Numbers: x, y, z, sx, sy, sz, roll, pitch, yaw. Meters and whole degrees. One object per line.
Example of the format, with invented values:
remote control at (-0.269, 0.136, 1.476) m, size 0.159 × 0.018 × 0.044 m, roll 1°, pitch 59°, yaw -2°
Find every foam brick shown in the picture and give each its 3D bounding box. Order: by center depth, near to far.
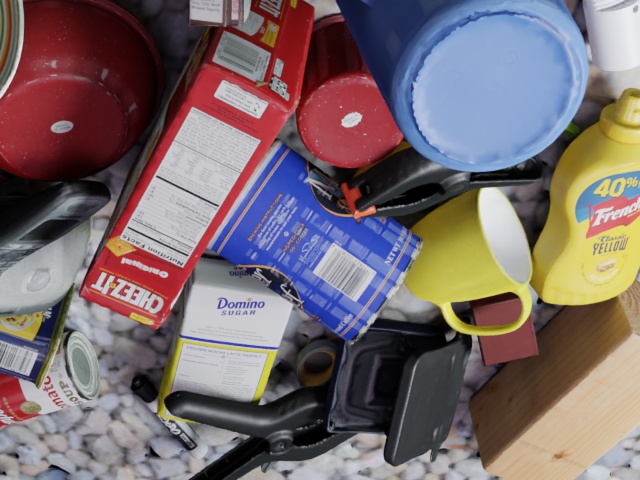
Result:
foam brick at (0.161, 0.065, 0.952) m, size 0.051 × 0.053 × 0.078 m, roll -12°, pitch 128°, yaw 8°

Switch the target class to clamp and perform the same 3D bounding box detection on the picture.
clamp at (0.103, -0.052, 0.808) m, size 0.171 × 0.039 × 0.120 m, roll -19°, pitch 153°, yaw 4°
clamp at (-0.047, 0.174, 0.995) m, size 0.210 × 0.036 × 0.164 m, roll -15°, pitch 137°, yaw -9°

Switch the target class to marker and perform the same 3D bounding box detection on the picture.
marker at (-0.149, 0.174, 1.051) m, size 0.020 × 0.020 × 0.121 m, roll -22°, pitch 126°, yaw 15°

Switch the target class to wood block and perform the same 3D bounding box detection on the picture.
wood block at (0.240, 0.135, 0.988) m, size 0.090 × 0.090 × 0.206 m, roll 25°, pitch 124°, yaw -21°

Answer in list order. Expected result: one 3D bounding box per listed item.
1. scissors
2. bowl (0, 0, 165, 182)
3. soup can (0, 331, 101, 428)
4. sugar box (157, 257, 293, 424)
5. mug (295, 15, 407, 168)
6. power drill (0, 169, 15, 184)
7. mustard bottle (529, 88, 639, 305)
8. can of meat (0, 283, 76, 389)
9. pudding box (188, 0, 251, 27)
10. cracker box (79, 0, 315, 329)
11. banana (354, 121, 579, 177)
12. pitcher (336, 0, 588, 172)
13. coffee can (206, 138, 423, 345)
scissors at (-0.021, 0.161, 1.045) m, size 0.096 × 0.016 × 0.202 m, roll 36°, pitch 119°, yaw -29°
bowl at (-0.185, -0.094, 0.751) m, size 0.162 × 0.055 × 0.162 m, roll -11°, pitch 136°, yaw -11°
soup can at (-0.261, 0.128, 0.980) m, size 0.102 × 0.068 × 0.068 m, roll -17°, pitch 127°, yaw 10°
sugar box at (-0.088, 0.096, 0.973) m, size 0.093 × 0.048 × 0.176 m, roll 9°, pitch 126°, yaw -13°
mug at (0.033, -0.103, 0.794) m, size 0.117 × 0.081 × 0.093 m, roll 22°, pitch 125°, yaw -18°
power drill at (-0.292, -0.113, 0.792) m, size 0.184 × 0.057 × 0.187 m, roll -22°, pitch 125°, yaw 9°
mustard bottle at (0.232, -0.036, 0.867) m, size 0.096 × 0.058 × 0.192 m, roll -8°, pitch 129°, yaw -17°
can of meat at (-0.263, 0.068, 0.911) m, size 0.083 × 0.102 × 0.058 m, roll 21°, pitch 124°, yaw -15°
pudding box at (-0.060, -0.202, 0.692) m, size 0.039 × 0.113 × 0.090 m, roll 4°, pitch 128°, yaw 0°
cracker box at (-0.086, -0.065, 0.766) m, size 0.072 × 0.164 × 0.214 m, roll 26°, pitch 123°, yaw -13°
banana at (0.105, -0.075, 0.848) m, size 0.198 × 0.037 × 0.069 m, roll -17°, pitch 127°, yaw 11°
pitcher at (0.067, -0.149, 0.654) m, size 0.149 × 0.243 × 0.145 m, roll -16°, pitch 125°, yaw 3°
coffee can at (-0.006, 0.001, 0.838) m, size 0.140 × 0.102 × 0.103 m, roll 34°, pitch 122°, yaw -3°
